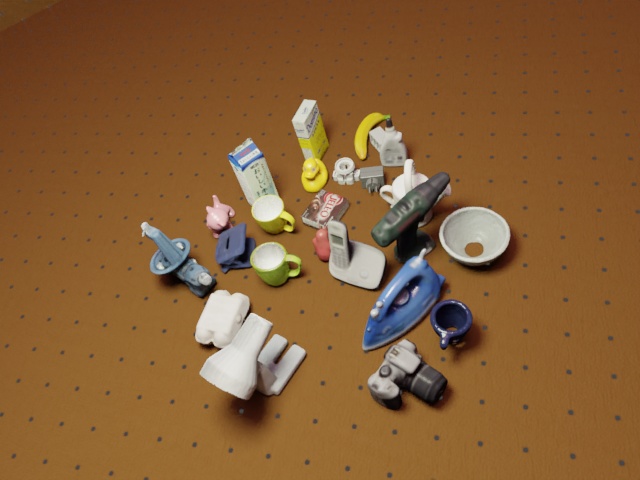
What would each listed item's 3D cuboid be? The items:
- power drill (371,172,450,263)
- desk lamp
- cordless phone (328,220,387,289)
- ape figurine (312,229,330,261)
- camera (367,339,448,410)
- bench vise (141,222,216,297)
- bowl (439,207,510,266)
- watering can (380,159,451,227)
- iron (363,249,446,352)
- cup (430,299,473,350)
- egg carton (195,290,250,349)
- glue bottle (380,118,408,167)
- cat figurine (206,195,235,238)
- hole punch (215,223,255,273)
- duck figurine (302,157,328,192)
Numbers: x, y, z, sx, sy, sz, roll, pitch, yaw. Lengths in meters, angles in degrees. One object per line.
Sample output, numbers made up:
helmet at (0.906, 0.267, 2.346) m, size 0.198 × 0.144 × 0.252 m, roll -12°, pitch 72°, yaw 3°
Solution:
power drill at (0.229, -0.041, 1.399) m, size 0.230 × 0.209 × 0.075 m, roll -37°, pitch 55°, yaw -13°
desk lamp at (-0.147, 0.266, 1.264) m, size 0.117 × 0.214 × 0.203 m, roll 24°, pitch 64°, yaw 27°
cordless phone at (0.085, 0.030, 1.396) m, size 0.147 × 0.185 × 0.094 m, roll 15°, pitch 60°, yaw 22°
ape figurine at (0.014, 0.005, 1.488) m, size 0.077 × 0.092 × 0.076 m, roll 18°, pitch 61°, yaw 24°
camera at (0.193, 0.300, 1.232) m, size 0.136 × 0.101 × 0.143 m, roll 29°, pitch 66°, yaw 29°
bench vise at (-0.361, 0.038, 1.471) m, size 0.207 × 0.220 × 0.121 m, roll 10°, pitch 58°, yaw 19°
bowl at (0.380, 0.003, 1.416) m, size 0.167 × 0.075 × 0.167 m, roll -6°, pitch 54°, yaw 9°
watering can at (0.243, -0.127, 1.466) m, size 0.173 × 0.194 × 0.101 m, roll -14°, pitch 53°, yaw 3°
iron at (0.178, 0.136, 1.327) m, size 0.118 × 0.142 × 0.259 m, roll 33°, pitch 68°, yaw 30°
cup at (0.291, 0.204, 1.281) m, size 0.091 × 0.095 × 0.118 m, roll 11°, pitch 58°, yaw 20°
egg carton at (-0.240, 0.197, 1.425) m, size 0.107 × 0.069 × 0.150 m, roll 7°, pitch 57°, yaw 18°
glue bottle at (0.200, -0.274, 1.593) m, size 0.078 × 0.173 × 0.037 m, roll 1°, pitch 56°, yaw 14°
cat figurine at (-0.283, -0.068, 1.592) m, size 0.067 × 0.118 × 0.127 m, roll -14°, pitch 53°, yaw 4°
hole punch at (-0.233, 0.019, 1.536) m, size 0.101 × 0.091 × 0.108 m, roll -7°, pitch 54°, yaw 8°
duck figurine at (-0.021, -0.201, 1.646) m, size 0.077 × 0.086 × 0.104 m, roll 4°, pitch 56°, yaw 16°
